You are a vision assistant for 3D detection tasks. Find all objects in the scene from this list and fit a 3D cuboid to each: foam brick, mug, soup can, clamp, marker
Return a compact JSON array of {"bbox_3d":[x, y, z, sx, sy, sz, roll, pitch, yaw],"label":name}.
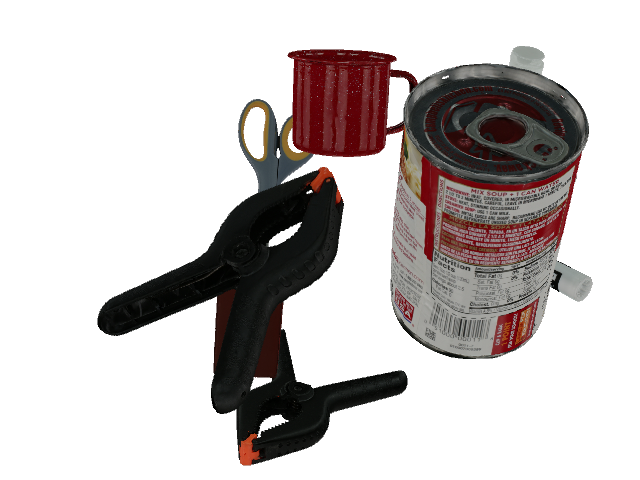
[{"bbox_3d":[-0.057,0.065,0.864,0.053,0.078,0.051,4,15,0],"label":"foam brick"},{"bbox_3d":[0.029,-0.119,0.921,0.117,0.081,0.093,-2,16,-14],"label":"mug"},{"bbox_3d":[0.064,-0.009,0.426,0.068,0.102,0.068,0,44,0],"label":"soup can"},{"bbox_3d":[-0.013,0.165,1.089,0.165,0.036,0.209,12,28,18],"label":"clamp"},{"bbox_3d":[-0.040,0.026,0.644,0.120,0.171,0.039,40,-16,33],"label":"clamp"},{"bbox_3d":[0.140,0.009,0.761,0.020,0.020,0.121,0,23,-44],"label":"marker"}]

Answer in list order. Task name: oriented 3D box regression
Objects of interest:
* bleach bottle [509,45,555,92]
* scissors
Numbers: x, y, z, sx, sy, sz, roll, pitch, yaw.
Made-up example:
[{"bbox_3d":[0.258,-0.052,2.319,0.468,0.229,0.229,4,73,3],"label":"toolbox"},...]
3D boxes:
[{"bbox_3d":[0.168,-0.073,1.043,0.103,0.251,0.068,22,38,18],"label":"bleach bottle"},{"bbox_3d":[-0.038,-0.053,1.124,0.096,0.202,0.016,-8,-8,-10],"label":"scissors"}]
